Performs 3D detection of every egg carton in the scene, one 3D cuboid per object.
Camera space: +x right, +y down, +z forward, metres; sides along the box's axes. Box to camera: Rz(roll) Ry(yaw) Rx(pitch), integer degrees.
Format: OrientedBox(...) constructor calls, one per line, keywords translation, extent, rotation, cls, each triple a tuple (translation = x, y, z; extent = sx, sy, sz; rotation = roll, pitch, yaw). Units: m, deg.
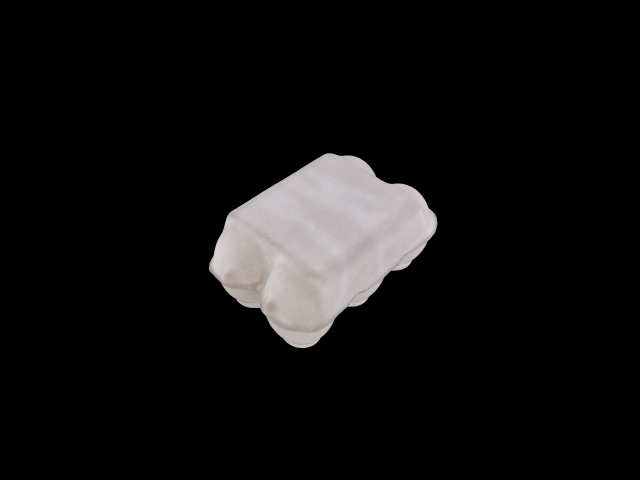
OrientedBox(translation=(0.004, 0.001, 0.400), extent=(0.107, 0.069, 0.150), rotation=(33, 54, 29), cls="egg carton")
